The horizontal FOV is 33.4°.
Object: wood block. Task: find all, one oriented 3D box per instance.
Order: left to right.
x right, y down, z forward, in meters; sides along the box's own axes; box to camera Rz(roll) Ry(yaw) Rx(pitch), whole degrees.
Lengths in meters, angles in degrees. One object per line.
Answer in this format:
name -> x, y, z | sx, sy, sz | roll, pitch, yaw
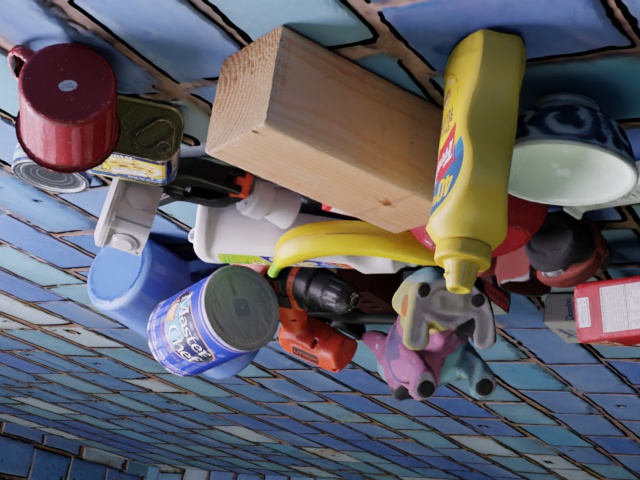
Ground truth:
wood block -> 0.019, -0.086, 0.897 | 0.205, 0.090, 0.091 | 22, 156, -32

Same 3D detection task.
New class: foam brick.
foam brick -> 0.062, 0.054, 1.322 | 0.053, 0.051, 0.078 | -6, 155, 36

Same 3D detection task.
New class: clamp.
clamp -> -0.155, -0.065, 1.110 | 0.172, 0.039, 0.120 | -3, 160, 31
clamp -> 0.036, 0.103, 1.476 | 0.209, 0.036, 0.165 | 15, 159, -37

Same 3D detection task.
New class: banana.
banana -> 0.036, 0.006, 1.118 | 0.198, 0.037, 0.069 | -3, 151, 11

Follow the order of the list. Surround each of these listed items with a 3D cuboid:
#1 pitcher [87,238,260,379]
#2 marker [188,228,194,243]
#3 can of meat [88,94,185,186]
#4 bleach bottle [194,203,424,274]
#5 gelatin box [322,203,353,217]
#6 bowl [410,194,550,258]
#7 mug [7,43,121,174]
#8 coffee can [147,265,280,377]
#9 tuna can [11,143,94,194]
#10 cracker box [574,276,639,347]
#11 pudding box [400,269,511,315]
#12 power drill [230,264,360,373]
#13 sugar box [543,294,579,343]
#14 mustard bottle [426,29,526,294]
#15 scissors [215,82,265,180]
pitcher -> -0.181, 0.079, 1.412 | 0.145, 0.149, 0.242 | 12, 164, 40
marker -> -0.114, 0.014, 1.336 | 0.020, 0.020, 0.121 | -10, 153, 42
can of meat -> -0.181, -0.093, 1.014 | 0.102, 0.057, 0.084 | 11, 163, -4
bleach bottle -> -0.008, 0.001, 1.187 | 0.251, 0.068, 0.102 | 6, 170, 4
gelatin box -> 0.056, -0.046, 1.080 | 0.089, 0.030, 0.073 | 12, 160, -16
bowl -> 0.151, -0.021, 1.017 | 0.162, 0.055, 0.162 | -4, 159, -2
mug -> -0.226, -0.124, 0.923 | 0.117, 0.093, 0.082 | 45, 155, 8
coffee can -> -0.128, 0.098, 1.267 | 0.102, 0.103, 0.141 | 21, 150, -30
tuna can -> -0.280, -0.080, 1.126 | 0.086, 0.033, 0.086 | 8, 160, 3
cracker box -> 0.402, 0.068, 1.130 | 0.214, 0.072, 0.163 | -13, 166, 38
pudding box -> 0.168, 0.064, 1.324 | 0.114, 0.039, 0.090 | -8, 152, 34
power drill -> -0.012, 0.085, 1.312 | 0.185, 0.057, 0.187 | 23, 151, 34
sugar box -> 0.375, 0.097, 1.314 | 0.177, 0.048, 0.093 | 0, 159, 34
mustard bottle -> 0.114, -0.052, 0.795 | 0.058, 0.191, 0.096 | 11, 160, -6
scissors -> -0.064, -0.096, 1.015 | 0.096, 0.016, 0.201 | -7, 155, 38
